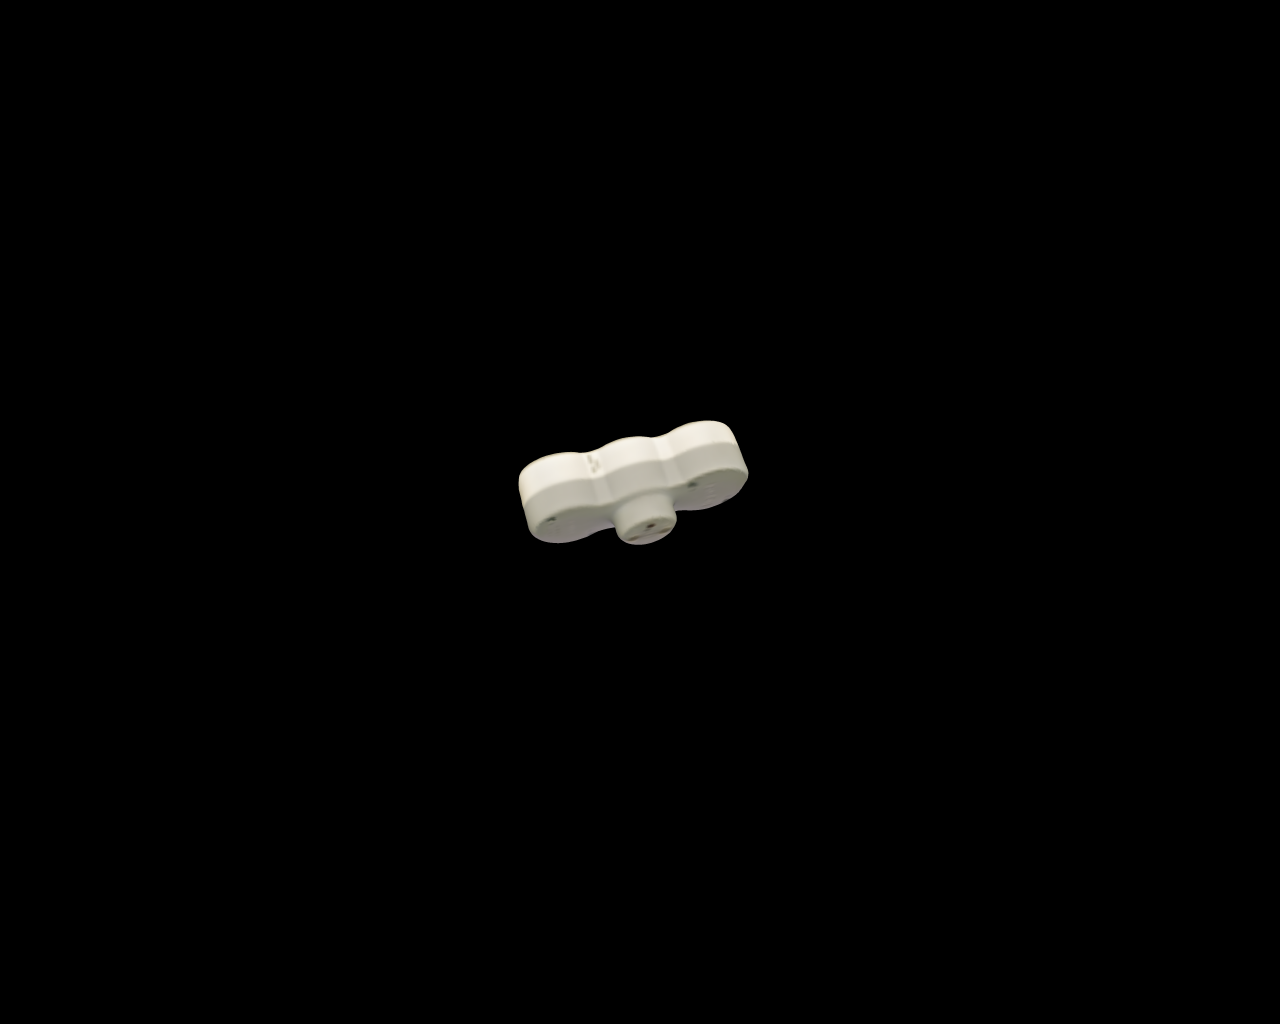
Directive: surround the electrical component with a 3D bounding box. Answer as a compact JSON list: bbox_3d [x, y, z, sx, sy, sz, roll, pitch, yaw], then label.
[{"bbox_3d":[0.001,-0.003,0.650,0.138,0.074,0.052,-14,-26,-7],"label":"electrical component"}]
